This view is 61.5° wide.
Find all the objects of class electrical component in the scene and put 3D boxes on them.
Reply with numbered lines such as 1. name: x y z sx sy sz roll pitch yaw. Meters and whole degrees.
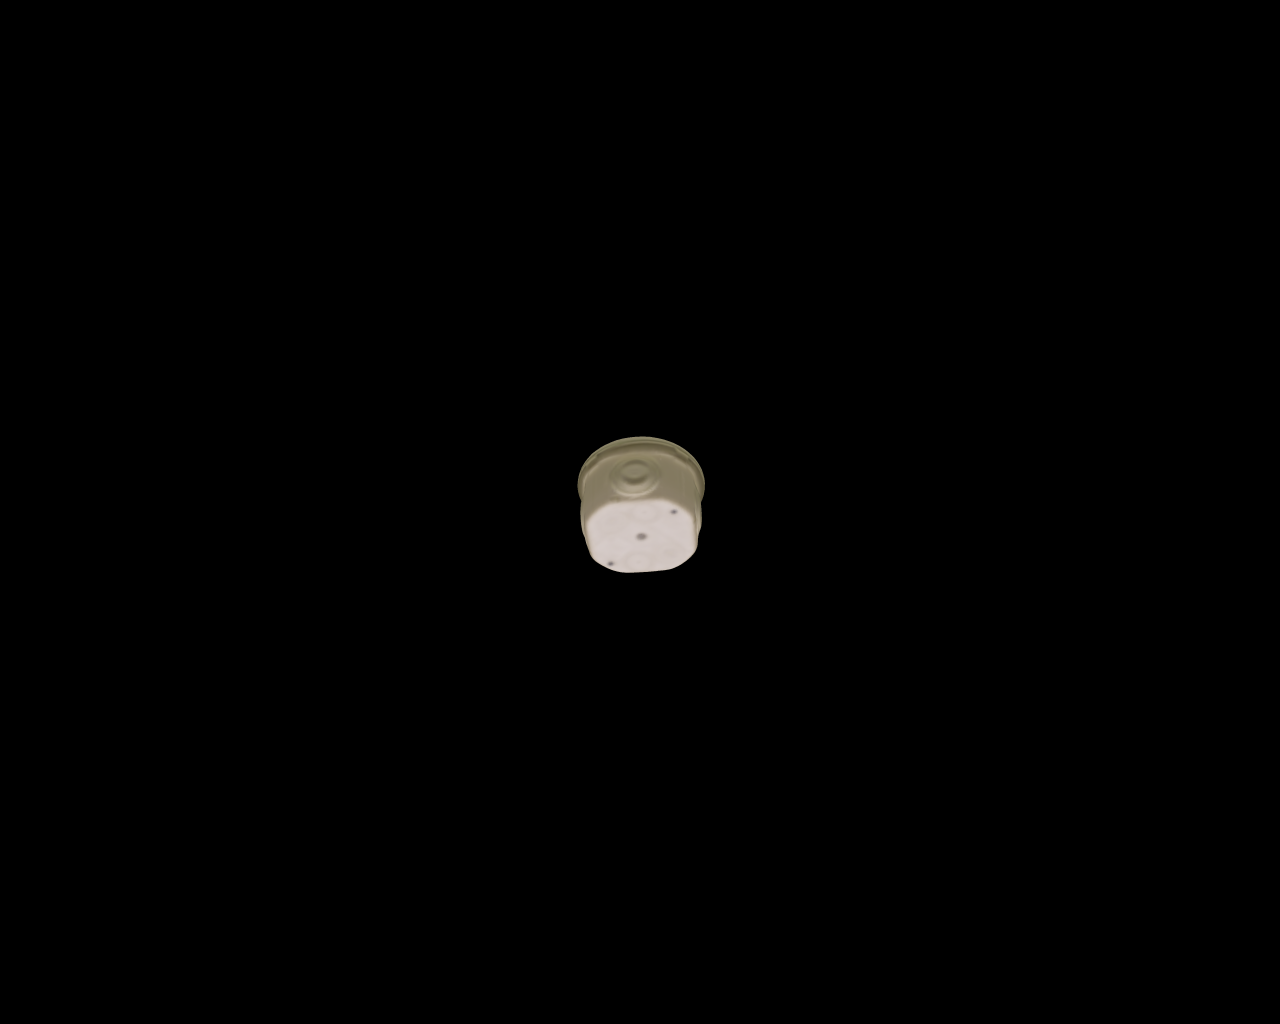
1. electrical component: 0.001 -0.003 0.650 0.080 0.051 0.080 0 -43 0
